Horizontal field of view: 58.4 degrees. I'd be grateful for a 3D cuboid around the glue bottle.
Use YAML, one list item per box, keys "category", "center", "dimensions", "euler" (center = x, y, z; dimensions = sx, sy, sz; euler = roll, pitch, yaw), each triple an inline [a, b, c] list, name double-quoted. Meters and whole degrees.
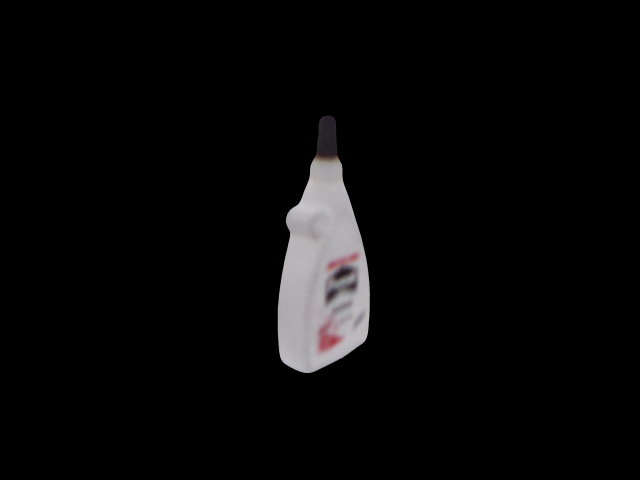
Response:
- category: "glue bottle"
  center: [0.004, 0.001, 0.400]
  dimensions: [0.037, 0.173, 0.078]
  euler: [13, 22, 36]
